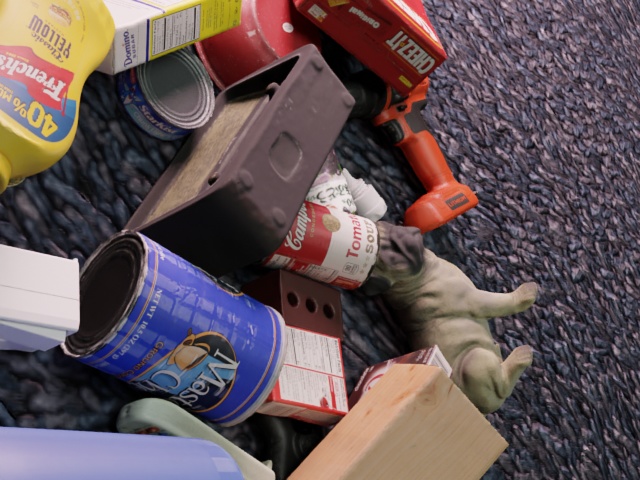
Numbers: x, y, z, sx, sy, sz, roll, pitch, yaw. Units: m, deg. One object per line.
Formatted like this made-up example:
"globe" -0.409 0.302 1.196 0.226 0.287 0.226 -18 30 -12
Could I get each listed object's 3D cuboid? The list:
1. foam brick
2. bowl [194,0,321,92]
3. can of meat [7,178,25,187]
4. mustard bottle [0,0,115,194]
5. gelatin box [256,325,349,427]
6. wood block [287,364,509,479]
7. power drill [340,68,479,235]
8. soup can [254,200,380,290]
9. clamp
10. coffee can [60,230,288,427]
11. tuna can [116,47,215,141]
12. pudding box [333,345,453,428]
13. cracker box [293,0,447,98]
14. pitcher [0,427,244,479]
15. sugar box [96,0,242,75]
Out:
"foam brick" -0.025 0.065 0.943 0.078 0.051 0.053 21 56 -41
"bowl" -0.050 -0.199 1.048 0.161 0.055 0.162 24 55 -39
"can of meat" -0.248 -0.071 0.732 0.057 0.084 0.102 14 61 -45
"mustard bottle" -0.198 -0.098 0.687 0.096 0.058 0.191 40 45 -34
"gelatin box" -0.019 0.112 0.892 0.089 0.030 0.073 19 51 -40
"wood block" 0.035 0.201 0.834 0.206 0.090 0.091 -45 101 -18
"power drill" 0.089 -0.100 1.151 0.184 0.057 0.187 -24 90 -51
"soup can" -0.006 0.001 0.951 0.102 0.069 0.068 16 58 -25
"clamp" -0.014 0.172 0.912 0.120 0.039 0.171 -6 77 -43
"coffee can" -0.109 0.069 0.805 0.140 0.103 0.102 33 49 -34
"tuna can" -0.135 -0.131 0.932 0.086 0.034 0.086 25 54 -40
"pudding box" 0.064 0.153 0.968 0.039 0.090 0.113 55 40 -16
"cracker box" 0.037 -0.271 1.117 0.164 0.072 0.214 33 28 -35
"pitcher" -0.163 0.192 0.675 0.242 0.149 0.145 12 47 -49
"sugar box" -0.152 -0.189 0.897 0.175 0.093 0.048 -38 141 -48
